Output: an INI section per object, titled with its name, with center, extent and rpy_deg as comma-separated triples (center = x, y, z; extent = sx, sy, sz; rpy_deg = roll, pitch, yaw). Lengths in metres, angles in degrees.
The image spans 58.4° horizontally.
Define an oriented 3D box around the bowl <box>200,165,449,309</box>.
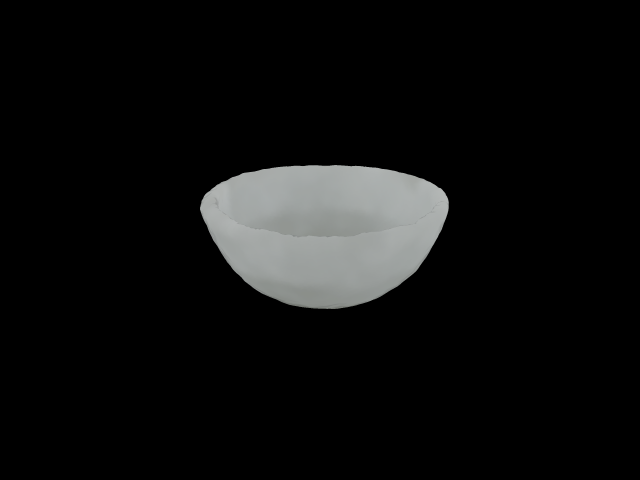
[bowl]
center = 0.004, 0.001, 0.400
extent = 0.167, 0.075, 0.167
rpy_deg = 0, 22, 0
